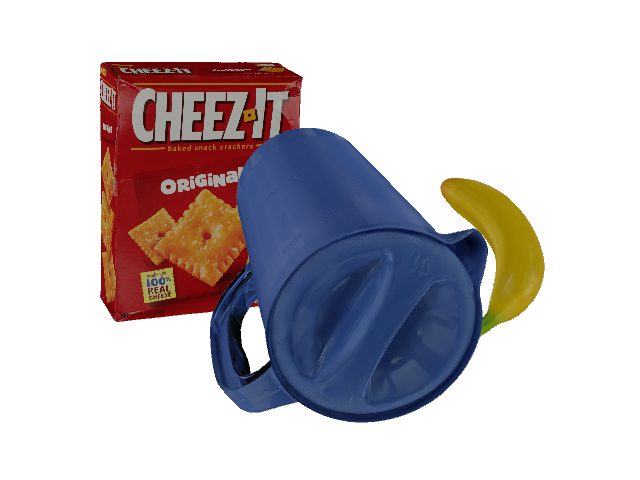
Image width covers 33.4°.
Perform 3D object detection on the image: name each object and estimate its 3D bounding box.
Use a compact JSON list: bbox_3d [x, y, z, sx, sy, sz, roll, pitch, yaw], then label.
[{"bbox_3d":[0.001,0.013,0.737,0.149,0.145,0.243,5,22,-15],"label":"pitcher"},{"bbox_3d":[0.142,0.001,0.868,0.069,0.037,0.198,-4,36,2],"label":"banana"},{"bbox_3d":[-0.105,-0.044,0.929,0.164,0.214,0.072,-4,21,-23],"label":"cracker box"}]
